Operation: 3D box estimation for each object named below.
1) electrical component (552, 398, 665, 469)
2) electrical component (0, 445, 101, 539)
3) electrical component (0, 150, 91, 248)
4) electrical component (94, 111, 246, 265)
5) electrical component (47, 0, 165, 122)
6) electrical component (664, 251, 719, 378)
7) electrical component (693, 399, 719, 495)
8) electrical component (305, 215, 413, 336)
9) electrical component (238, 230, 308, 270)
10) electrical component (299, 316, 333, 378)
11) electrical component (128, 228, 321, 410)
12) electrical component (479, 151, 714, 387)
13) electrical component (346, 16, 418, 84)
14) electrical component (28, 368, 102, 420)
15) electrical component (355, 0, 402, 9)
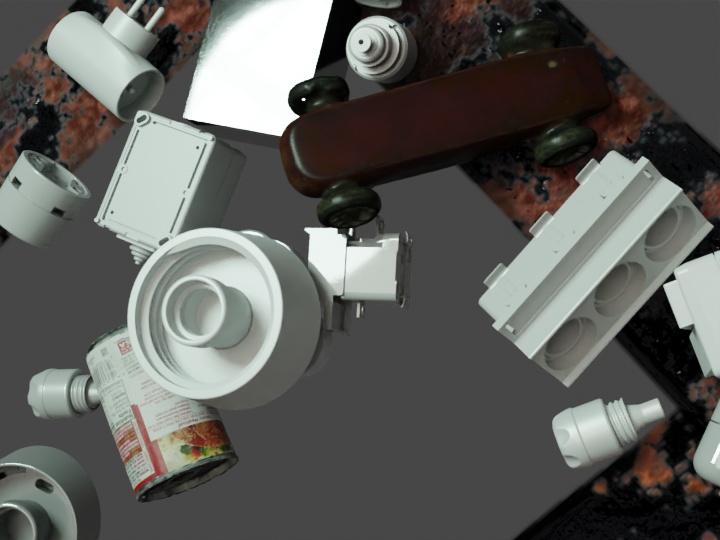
[{"bbox_3d":[0.144,0.089,0.616,0.061,0.035,0.035,-23,75,12],"label":"electrical component"},{"bbox_3d":[-0.226,0.171,0.725,0.099,0.064,0.099,0,87,6],"label":"electrical component"},{"bbox_3d":[-0.225,-0.048,0.753,0.055,0.055,0.047,41,99,20],"label":"electrical component"},{"bbox_3d":[-0.125,-0.047,0.714,0.062,0.061,0.096,21,89,20],"label":"electrical component"},{"bbox_3d":[-0.168,-0.157,0.756,0.077,0.043,0.079,40,96,20],"label":"electrical component"},{"bbox_3d":[0.202,0.023,0.573,0.061,0.096,0.061,-22,76,17],"label":"electrical component"},{"bbox_3d":[0.231,0.106,0.573,0.095,0.054,0.059,24,90,21],"label":"electrical component"},{"bbox_3d":[0.000,0.000,0.675,0.064,0.042,0.081,1,82,17],"label":"electrical component"},{"bbox_3d":[-0.062,0.001,0.688,0.045,0.055,0.045,-3,81,18],"label":"electrical component"},{"bbox_3d":[-0.045,0.044,0.676,0.045,0.055,0.045,-3,80,18],"label":"electrical component"},{"bbox_3d":[-0.084,0.027,0.628,0.108,0.060,0.108,-3,81,18],"label":"electrical component"},{"bbox_3d":[0.131,-0.003,0.616,0.121,0.079,0.063,-49,42,6],"label":"electrical component"},{"bbox_3d":[0.011,-0.140,0.678,0.040,0.078,0.040,2,96,15],"label":"electrical component"},{"bbox_3d":[-0.192,0.084,0.731,0.061,0.035,0.035,-3,81,15],"label":"electrical component"},{"bbox_3d":[0.016,-0.217,0.703,0.043,0.043,0.081,13,86,20],"label":"electrical component"}]
